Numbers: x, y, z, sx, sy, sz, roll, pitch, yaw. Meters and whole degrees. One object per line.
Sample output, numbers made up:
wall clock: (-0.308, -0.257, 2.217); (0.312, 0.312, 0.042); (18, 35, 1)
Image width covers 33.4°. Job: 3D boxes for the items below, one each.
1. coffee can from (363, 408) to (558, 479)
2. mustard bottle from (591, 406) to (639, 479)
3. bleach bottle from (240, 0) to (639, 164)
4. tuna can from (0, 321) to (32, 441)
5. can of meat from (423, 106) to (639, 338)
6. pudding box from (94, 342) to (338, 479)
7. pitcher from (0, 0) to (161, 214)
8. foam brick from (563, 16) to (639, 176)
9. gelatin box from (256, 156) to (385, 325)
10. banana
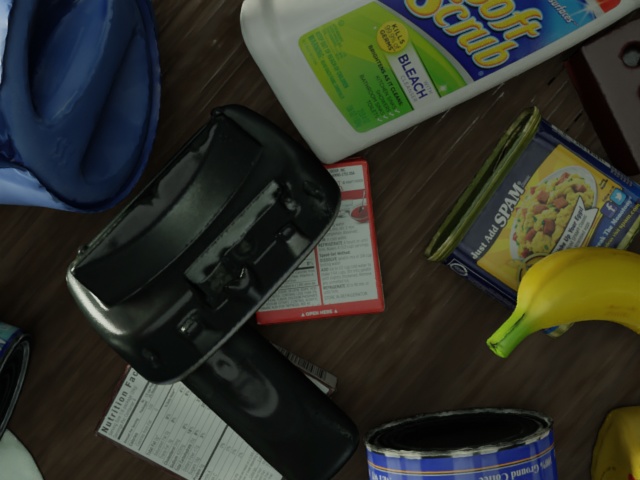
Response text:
coffee can: (0.082, 0.170, 0.575); (0.103, 0.103, 0.140); (-7, 91, 2)
mustard bottle: (0.182, 0.145, 0.526); (0.058, 0.191, 0.096); (-3, 92, 2)
bleach bottle: (0.090, -0.135, 0.549); (0.251, 0.068, 0.102); (-25, 119, 15)
tuna can: (-0.191, 0.085, 0.590); (0.033, 0.086, 0.086); (19, 92, -2)
can of meat: (0.121, -0.009, 0.592); (0.084, 0.057, 0.102); (34, 93, -2)
pudding box: (-0.059, 0.095, 0.610); (0.113, 0.039, 0.090); (28, 92, 3)
pitcher: (-0.209, -0.087, 0.551); (0.243, 0.149, 0.145); (3, 77, 21)
foam brick: (0.177, -0.080, 0.590); (0.053, 0.051, 0.078); (-27, 91, 3)
gelatin box: (-0.004, 0.001, 0.609); (0.073, 0.030, 0.089); (-7, 91, 4)
banana: (0.167, 0.045, 0.562); (0.197, 0.037, 0.070); (18, 103, -32)
